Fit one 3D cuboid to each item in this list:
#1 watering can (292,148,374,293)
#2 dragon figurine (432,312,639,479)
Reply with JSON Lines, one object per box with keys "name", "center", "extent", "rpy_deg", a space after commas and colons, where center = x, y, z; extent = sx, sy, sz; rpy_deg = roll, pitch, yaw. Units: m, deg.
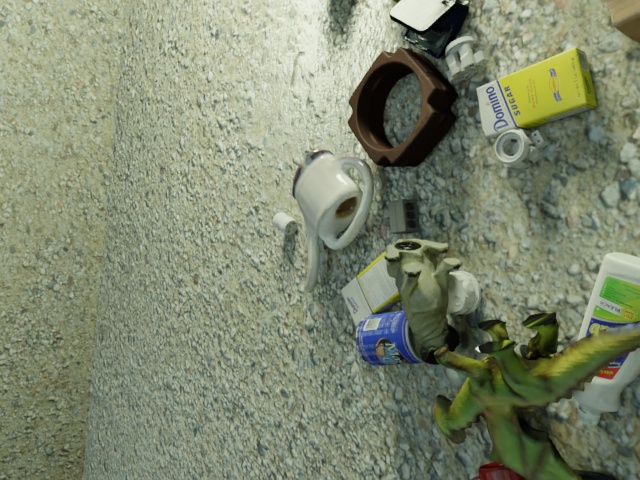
{"name": "watering can", "center": [0.004, -0.060, 1.188], "extent": [0.341, 0.104, 0.228], "rpy_deg": [-58, 48, 31]}
{"name": "dragon figurine", "center": [0.321, 0.247, 0.771], "extent": [0.407, 0.123, 0.243], "rpy_deg": [-16, 92, 47]}
